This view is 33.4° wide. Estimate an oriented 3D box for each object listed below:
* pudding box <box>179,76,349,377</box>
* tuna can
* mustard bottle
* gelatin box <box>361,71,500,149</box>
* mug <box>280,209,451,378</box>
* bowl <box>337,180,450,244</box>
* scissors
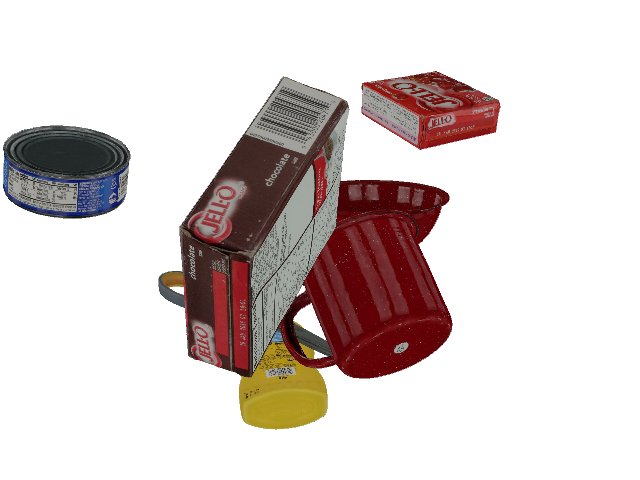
[{"bbox_3d":[-0.025,-0.006,0.500,0.039,0.090,0.113,21,50,13],"label":"pudding box"},{"bbox_3d":[-0.176,-0.048,0.741,0.086,0.034,0.086,8,27,-4],"label":"tuna can"},{"bbox_3d":[-0.053,0.137,1.236,0.096,0.058,0.191,-7,31,-7],"label":"mustard bottle"},{"bbox_3d":[0.085,-0.105,0.839,0.073,0.030,0.089,-13,30,-26],"label":"gelatin box"},{"bbox_3d":[0.026,0.044,0.714,0.117,0.081,0.093,-28,-29,10],"label":"mug"},{"bbox_3d":[0.050,-0.020,1.078,0.162,0.055,0.162,-1,14,0],"label":"bowl"},{"bbox_3d":[-0.043,0.055,0.902,0.202,0.016,0.096,16,26,23],"label":"scissors"}]
